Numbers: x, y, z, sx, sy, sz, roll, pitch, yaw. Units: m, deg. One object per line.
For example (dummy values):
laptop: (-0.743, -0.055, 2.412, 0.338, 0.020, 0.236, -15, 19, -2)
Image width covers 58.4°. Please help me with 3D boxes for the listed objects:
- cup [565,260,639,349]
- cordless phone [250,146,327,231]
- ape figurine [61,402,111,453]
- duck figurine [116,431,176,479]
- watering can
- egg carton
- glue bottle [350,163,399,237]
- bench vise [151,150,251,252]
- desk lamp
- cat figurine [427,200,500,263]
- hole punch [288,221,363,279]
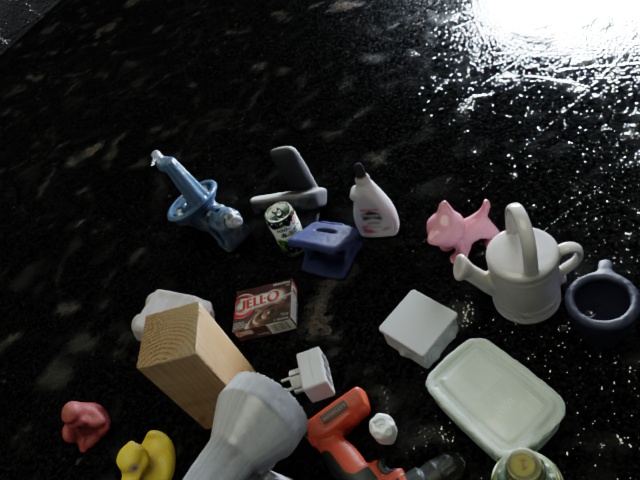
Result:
cup: (0.387, 0.095, 0.788, 0.091, 0.095, 0.118, 3, 52, 26)
cordless phone: (-0.076, -0.110, 1.114, 0.147, 0.185, 0.094, -9, 47, 17)
ape figurine: (-0.393, 0.299, 0.948, 0.077, 0.092, 0.076, -6, 48, 19)
duck figurine: (-0.270, 0.334, 0.866, 0.077, 0.086, 0.104, -7, 48, 18)
watering can: (0.283, 0.032, 0.821, 0.173, 0.194, 0.100, -30, 45, -4)
egg carton: (-0.269, 0.149, 1.045, 0.149, 0.070, 0.107, 6, 53, 28)
glue bottle: (0.087, -0.072, 1.016, 0.078, 0.173, 0.037, -6, 48, 19)
bench vise: (-0.234, -0.089, 1.139, 0.206, 0.220, 0.121, 5, 53, 27)
desk lamp: (-0.089, 0.301, 0.726, 0.117, 0.214, 0.203, 9, 54, 30)
cat figurine: (0.230, -0.022, 0.948, 0.128, 0.118, 0.067, -27, 45, -1)
hole punch: (0.010, 0.004, 1.040, 0.108, 0.091, 0.101, 10, 55, 31)
